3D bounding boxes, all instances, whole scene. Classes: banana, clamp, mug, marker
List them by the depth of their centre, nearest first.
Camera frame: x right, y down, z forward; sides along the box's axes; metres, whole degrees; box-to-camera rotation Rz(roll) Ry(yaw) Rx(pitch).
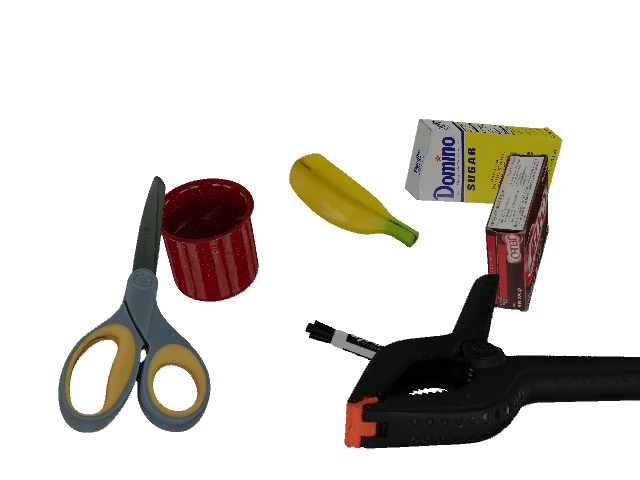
[{"bbox_3d":[0.093,0.076,0.658,0.209,0.036,0.165,-13,27,-29],"label":"clamp"},{"bbox_3d":[0.008,-0.036,0.806,0.069,0.037,0.198,39,3,-23],"label":"banana"},{"bbox_3d":[-0.111,-0.002,0.995,0.117,0.081,0.093,27,51,34],"label":"mug"},{"bbox_3d":[0.043,0.108,1.072,0.121,0.020,0.020,21,1,4],"label":"marker"}]

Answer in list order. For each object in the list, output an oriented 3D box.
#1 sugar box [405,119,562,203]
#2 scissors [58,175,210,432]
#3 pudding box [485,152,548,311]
[{"bbox_3d":[0.197,-0.093,1.294,0.176,0.093,0.048,0,26,-20],"label":"sugar box"},{"bbox_3d":[-0.096,0.041,0.669,0.096,0.201,0.016,21,-43,1],"label":"scissors"},{"bbox_3d":[0.172,-0.009,0.926,0.039,0.090,0.113,6,42,17],"label":"pudding box"}]
